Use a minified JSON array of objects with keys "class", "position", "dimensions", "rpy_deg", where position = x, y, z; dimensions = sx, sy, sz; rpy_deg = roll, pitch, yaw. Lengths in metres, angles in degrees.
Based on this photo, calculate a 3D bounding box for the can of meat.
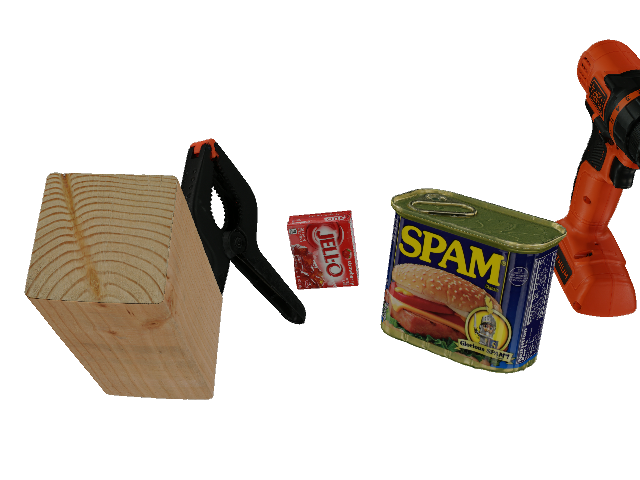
[{"class":"can of meat","position":[0.087,0.024,0.637],"dimensions":[0.102,0.084,0.057],"rpy_deg":[19,23,33]}]

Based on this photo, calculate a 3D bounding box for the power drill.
[{"class":"power drill","position":[0.227,-0.036,0.809],"dimensions":[0.057,0.188,0.184],"rpy_deg":[2,34,-6]}]

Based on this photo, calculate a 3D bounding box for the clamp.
[{"class":"clamp","position":[-0.083,0.007,1.026],"dimensions":[0.036,0.210,0.164],"rpy_deg":[-8,1,39]}]

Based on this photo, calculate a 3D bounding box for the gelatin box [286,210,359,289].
[{"class":"gelatin box","position":[0.004,0.012,1.234],"dimensions":[0.073,0.089,0.030],"rpy_deg":[-4,29,8]}]

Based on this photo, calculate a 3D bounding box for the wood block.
[{"class":"wood block","position":[-0.131,0.041,0.765],"dimensions":[0.090,0.091,0.206],"rpy_deg":[2,-25,5]}]
